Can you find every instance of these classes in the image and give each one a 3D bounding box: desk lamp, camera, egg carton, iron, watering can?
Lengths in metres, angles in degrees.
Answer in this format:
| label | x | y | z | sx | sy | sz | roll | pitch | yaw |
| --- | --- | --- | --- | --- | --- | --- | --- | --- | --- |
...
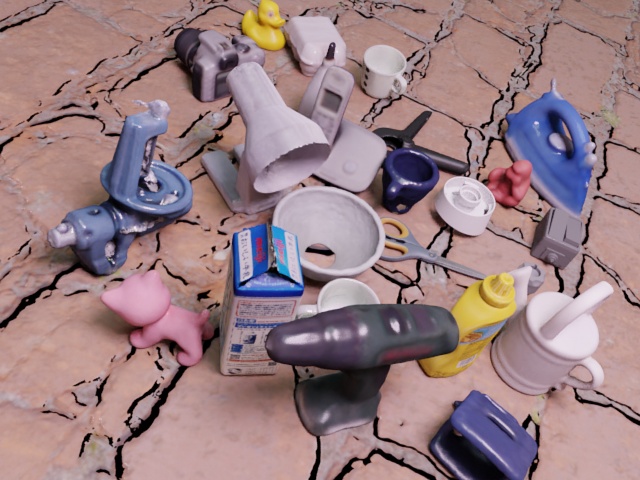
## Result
| label | x | y | z | sx | sy | sz | roll | pitch | yaw |
| --- | --- | --- | --- | --- | --- | --- | --- | --- | --- |
| desk lamp | -0.088 | -0.134 | 0.838 | 0.118 | 0.213 | 0.203 | -21 | 59 | -29 |
| camera | -0.193 | -0.345 | 1.058 | 0.143 | 0.101 | 0.136 | -31 | 64 | -33 |
| egg carton | -0.009 | -0.402 | 1.178 | 0.107 | 0.069 | 0.150 | -10 | 55 | -23 |
| iron | 0.454 | -0.176 | 1.072 | 0.119 | 0.141 | 0.258 | -3 | 52 | -18 |
| watering can | 0.306 | 0.113 | 0.756 | 0.172 | 0.194 | 0.101 | 36 | 51 | 15 |

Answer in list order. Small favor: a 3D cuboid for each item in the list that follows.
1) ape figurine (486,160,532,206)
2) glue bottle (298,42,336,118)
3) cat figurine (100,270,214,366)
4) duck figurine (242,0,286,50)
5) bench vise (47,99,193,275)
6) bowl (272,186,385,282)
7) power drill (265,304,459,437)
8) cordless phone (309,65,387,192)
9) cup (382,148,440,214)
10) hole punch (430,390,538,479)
| label | x | y | z | sx | sy | sz | roll | pitch | yaw |
| --- | --- | --- | --- | --- | --- | --- | --- | --- | --- |
| ape figurine | 0.343 | -0.106 | 1.016 | 0.076 | 0.092 | 0.077 | -2 | 52 | -17 |
| glue bottle | 0.006 | -0.269 | 1.003 | 0.037 | 0.173 | 0.078 | 42 | 53 | 20 |
| cat figurine | -0.192 | 0.085 | 0.691 | 0.128 | 0.118 | 0.067 | 17 | 49 | -1 |
| duck figurine | -0.113 | -0.454 | 1.181 | 0.104 | 0.086 | 0.078 | 37 | 51 | 16 |
| bench vise | -0.240 | -0.061 | 0.731 | 0.121 | 0.220 | 0.207 | 24 | 49 | 5 |
| bowl | 0.008 | 0.003 | 0.843 | 0.167 | 0.075 | 0.167 | 8 | 50 | -9 |
| power drill | 0.036 | 0.143 | 0.647 | 0.230 | 0.208 | 0.075 | -9 | 54 | -22 |
| cordless phone | 0.044 | -0.179 | 0.932 | 0.147 | 0.185 | 0.094 | 25 | 49 | 6 |
| cup | 0.132 | -0.081 | 0.935 | 0.091 | 0.095 | 0.118 | 33 | 50 | 13 |
| hole punch | 0.203 | 0.238 | 0.692 | 0.108 | 0.091 | 0.101 | 41 | 53 | 19 |
